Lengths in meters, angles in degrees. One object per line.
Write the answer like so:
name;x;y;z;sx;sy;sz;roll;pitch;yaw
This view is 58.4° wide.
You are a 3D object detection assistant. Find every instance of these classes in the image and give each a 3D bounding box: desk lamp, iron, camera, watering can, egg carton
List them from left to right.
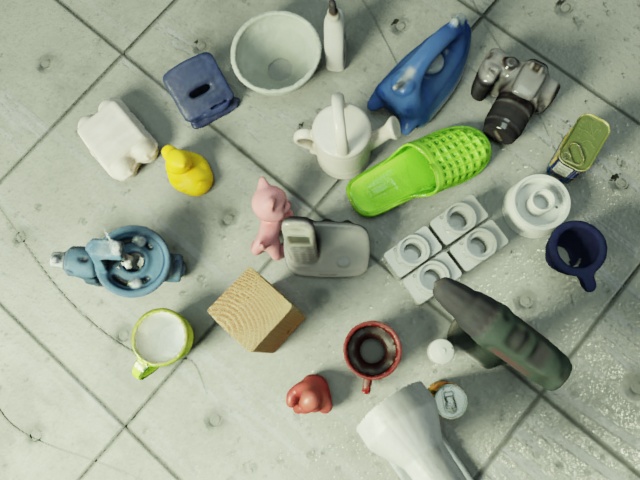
egg carton;-0.373;-0.186;1.058;0.107;0.069;0.150;-41;79;-5
watering can;0.045;-0.182;0.967;0.173;0.194;0.101;-23;77;-1
desk lamp;0.152;0.315;0.846;0.118;0.213;0.203;-35;78;-4
iron;0.198;-0.321;1.014;0.118;0.141;0.258;38;83;10
camera;0.332;-0.251;1.012;0.143;0.101;0.137;29;81;9

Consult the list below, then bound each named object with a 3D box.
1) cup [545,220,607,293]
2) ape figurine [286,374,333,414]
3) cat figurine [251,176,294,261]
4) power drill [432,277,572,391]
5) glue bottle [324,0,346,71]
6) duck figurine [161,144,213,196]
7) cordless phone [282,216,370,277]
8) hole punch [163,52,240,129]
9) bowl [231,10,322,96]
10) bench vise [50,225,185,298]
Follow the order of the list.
cup;0.418;0.033;0.950;0.091;0.095;0.118;-16;78;0
ape figurine;-0.015;0.257;0.931;0.077;0.092;0.076;29;81;9
cat figurine;-0.087;-0.038;0.984;0.067;0.118;0.128;9;79;6
power drill;0.260;0.144;0.878;0.229;0.208;0.076;34;82;10
glue bottle;0.026;-0.374;1.019;0.037;0.173;0.078;3;78;5
duck figurine;-0.243;-0.130;1.029;0.077;0.086;0.104;-45;79;-6
cordless phone;0.009;0.003;0.935;0.147;0.185;0.094;-1;78;4
hole punch;-0.217;-0.275;1.056;0.108;0.091;0.101;-30;78;-3
bowl;-0.078;-0.336;1.068;0.167;0.075;0.167;-1;78;3
bench vise;-0.346;0.042;0.931;0.207;0.220;0.121;-16;77;0
